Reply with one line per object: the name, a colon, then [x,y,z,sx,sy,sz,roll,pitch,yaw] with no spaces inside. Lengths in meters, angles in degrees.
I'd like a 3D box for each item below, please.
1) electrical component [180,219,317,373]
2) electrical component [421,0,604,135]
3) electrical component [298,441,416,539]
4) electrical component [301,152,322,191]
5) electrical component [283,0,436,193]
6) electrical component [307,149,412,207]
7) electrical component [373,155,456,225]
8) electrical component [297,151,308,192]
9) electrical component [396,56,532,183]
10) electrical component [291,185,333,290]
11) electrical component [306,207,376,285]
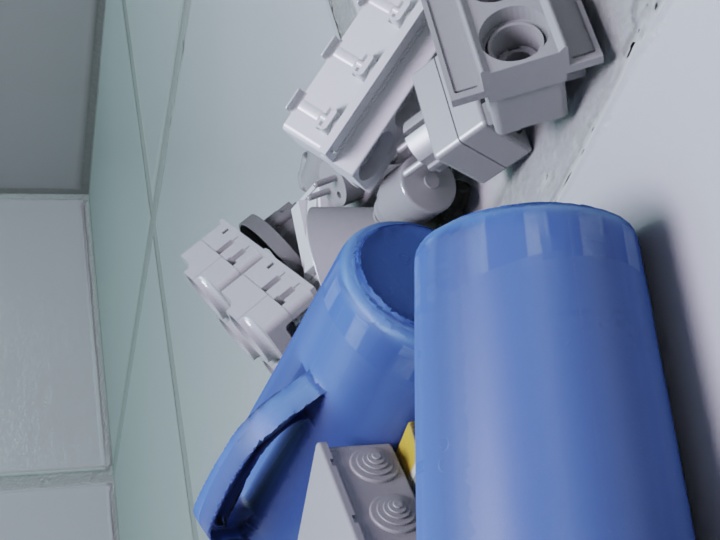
electrical component: [-0.080,0.039,0.928,0.186,0.060,0.105,34,160,54]
electrical component: [0.076,-0.140,0.584,0.063,0.079,0.121,64,-168,-59]
electrical component: [0.002,0.160,0.633,0.099,0.048,0.099,-118,33,-53]
electrical component: [-0.020,-0.100,0.904,0.081,0.043,0.043,115,149,-51]
electrical component: [0.010,-0.120,0.684,0.121,0.063,0.079,-56,-18,-1]
electrical component: [-0.004,-0.071,0.809,0.043,0.079,0.077,59,152,16]
electrical component: [0.030,-0.047,0.700,0.078,0.040,0.040,148,120,-61]
electrical component: [-0.035,-0.100,0.965,0.035,0.035,0.061,-122,39,-56]
electrical component: [0.052,-0.084,0.644,0.077,0.047,0.065,-34,53,31]
electrical component: [-0.019,-0.034,0.878,0.062,0.061,0.096,143,125,-67]
electrical component: [0.000,0.000,0.786,0.099,0.064,0.099,-5,-90,-85]
